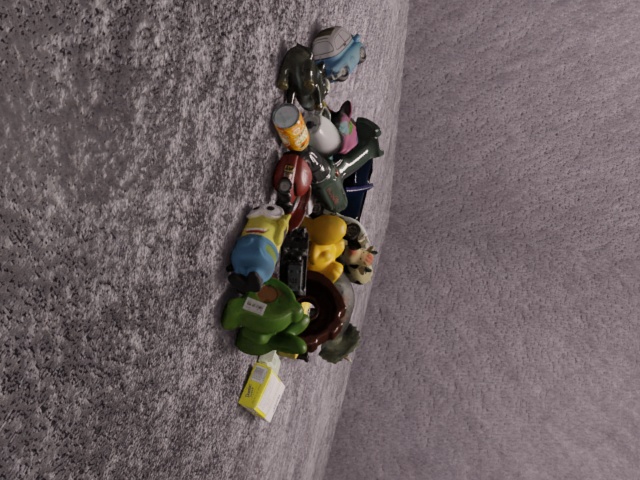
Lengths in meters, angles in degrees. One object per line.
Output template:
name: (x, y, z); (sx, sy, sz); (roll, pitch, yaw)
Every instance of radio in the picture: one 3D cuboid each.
radio: (0.064, -0.141, 1.480); (0.073, 0.131, 0.229); (78, 25, -66)

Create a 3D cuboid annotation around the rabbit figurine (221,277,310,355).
rabbit figurine: (-0.097, 0.147, 0.974); (0.170, 0.159, 0.121); (110, -9, -47)

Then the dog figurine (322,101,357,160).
dog figurine: (0.052, -0.288, 1.373); (0.219, 0.109, 0.191); (79, 25, -55)

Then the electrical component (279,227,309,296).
electrical component: (-0.053, 0.048, 1.109); (0.134, 0.058, 0.114); (-90, -179, -62)

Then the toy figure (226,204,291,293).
toy figure: (-0.106, 0.014, 0.923); (0.089, 0.082, 0.180); (111, -7, -48)

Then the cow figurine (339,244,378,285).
cow figurine: (0.102, 0.067, 1.481); (0.194, 0.127, 0.085); (61, 47, -60)

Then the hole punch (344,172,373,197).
hole punch: (0.057, -0.138, 1.360); (0.142, 0.092, 0.115); (-18, 161, -42)

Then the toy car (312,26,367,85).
toy car: (0.027, -0.412, 1.185); (0.162, 0.109, 0.102); (-55, 132, -39)

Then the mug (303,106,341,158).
mug: (0.000, -0.250, 1.211); (0.107, 0.081, 0.109); (34, 71, -69)

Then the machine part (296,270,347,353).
machine part: (-0.032, 0.155, 1.171); (0.056, 0.179, 0.179); (88, 16, -61)

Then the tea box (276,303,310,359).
tea box: (-0.067, 0.185, 1.291); (0.098, 0.068, 0.169); (-46, 144, -69)

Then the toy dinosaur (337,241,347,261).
toy dinosaur: (0.047, -0.025, 1.587); (0.198, 0.105, 0.471); (54, 43, -70)

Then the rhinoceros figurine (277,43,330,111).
rhinoceros figurine: (-0.030, -0.311, 1.051); (0.190, 0.073, 0.112); (37, 54, -75)

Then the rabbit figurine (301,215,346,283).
rabbit figurine: (-0.003, -0.004, 1.222); (0.173, 0.162, 0.122); (122, -9, -54)

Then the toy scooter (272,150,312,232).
toy scooter: (-0.063, -0.080, 1.072); (0.183, 0.075, 0.135); (94, 14, -51)

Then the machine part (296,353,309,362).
machine part: (-0.060, 0.243, 1.389); (0.039, 0.084, 0.138); (-9, 101, -50)

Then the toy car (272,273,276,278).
toy car: (-0.109, 0.103, 1.059); (0.089, 0.053, 0.201); (-70, 164, -53)

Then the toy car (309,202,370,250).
toy car: (0.043, -0.041, 1.327); (0.056, 0.202, 0.073); (-49, 154, -15)

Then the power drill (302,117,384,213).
power drill: (0.050, -0.178, 1.192); (0.207, 0.086, 0.231); (-50, 147, -21)

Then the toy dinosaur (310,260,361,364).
toy dinosaur: (0.031, 0.172, 1.453); (0.131, 0.192, 0.404); (-59, 157, -66)
